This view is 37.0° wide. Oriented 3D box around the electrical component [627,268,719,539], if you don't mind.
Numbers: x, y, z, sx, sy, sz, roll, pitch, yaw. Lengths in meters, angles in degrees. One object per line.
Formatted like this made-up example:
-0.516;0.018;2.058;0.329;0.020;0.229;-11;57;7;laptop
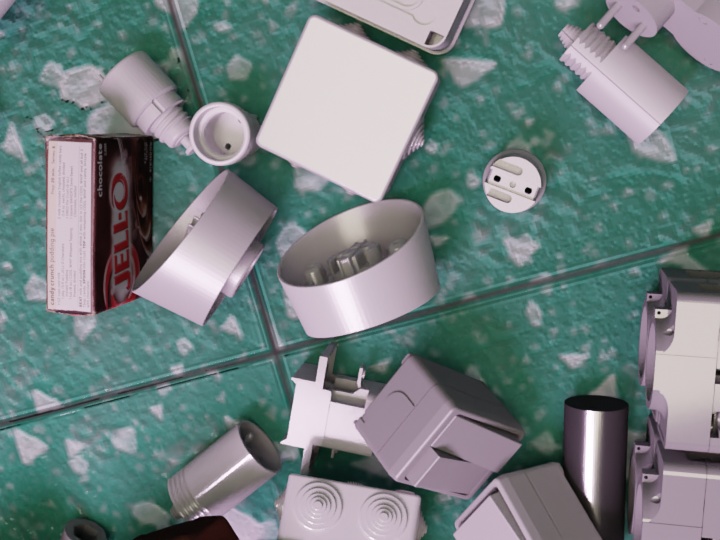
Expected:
0.199;0.098;0.644;0.060;0.105;0.186;4;99;10;electrical component

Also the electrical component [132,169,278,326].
-0.099;-0.015;0.688;0.064;0.099;0.099;32;102;-2;electrical component

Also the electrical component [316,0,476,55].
0.018;-0.188;0.660;0.113;0.057;0.078;26;102;6;electrical component

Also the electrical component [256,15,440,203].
-0.005;-0.101;0.681;0.100;0.048;0.099;26;102;6;electrical component

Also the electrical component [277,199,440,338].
0.000;0.000;0.672;0.099;0.099;0.064;-17;101;12;electrical component

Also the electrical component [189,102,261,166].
-0.085;-0.089;0.698;0.040;0.046;0.040;1;98;10;electrical component

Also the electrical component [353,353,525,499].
0.057;0.104;0.679;0.061;0.096;0.061;-52;46;13;electrical component

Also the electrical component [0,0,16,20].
-0.261;-0.207;0.684;0.060;0.108;0.108;-41;90;7;electrical component

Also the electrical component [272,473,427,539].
-0.007;0.164;0.693;0.100;0.099;0.048;9;74;2;electrical component

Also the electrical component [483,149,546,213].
0.096;-0.055;0.671;0.040;0.046;0.040;1;99;10;electrical component

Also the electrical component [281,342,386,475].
-0.015;0.094;0.715;0.064;0.042;0.081;11;101;7;electrical component

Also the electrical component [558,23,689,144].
0.154;-0.119;0.652;0.081;0.043;0.043;42;103;2;electrical component

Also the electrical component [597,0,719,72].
0.170;-0.162;0.629;0.138;0.052;0.073;41;84;2;electrical component

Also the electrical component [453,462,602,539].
0.109;0.178;0.666;0.096;0.061;0.061;62;140;29;electrical component

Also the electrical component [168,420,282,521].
-0.098;0.144;0.736;0.081;0.043;0.043;-39;90;13;electrical component

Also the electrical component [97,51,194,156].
-0.135;-0.108;0.707;0.040;0.040;0.078;-43;90;13;electrical component
